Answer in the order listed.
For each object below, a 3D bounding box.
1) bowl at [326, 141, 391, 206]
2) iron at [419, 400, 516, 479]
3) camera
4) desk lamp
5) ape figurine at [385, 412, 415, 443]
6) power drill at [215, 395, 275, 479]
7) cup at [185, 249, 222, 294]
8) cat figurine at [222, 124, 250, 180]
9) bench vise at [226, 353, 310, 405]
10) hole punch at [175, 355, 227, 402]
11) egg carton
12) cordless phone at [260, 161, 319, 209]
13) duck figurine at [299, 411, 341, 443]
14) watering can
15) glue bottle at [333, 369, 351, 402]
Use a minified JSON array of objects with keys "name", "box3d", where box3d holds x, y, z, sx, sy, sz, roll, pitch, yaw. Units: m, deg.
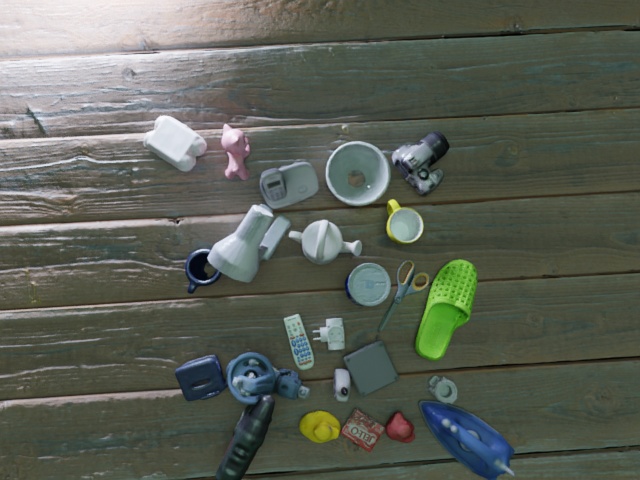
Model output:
[{"name":"bowl","box3d":[0.097,-0.166,1.487,0.167,0.074,0.167,0,84,-2]},{"name":"iron","box3d":[0.357,0.484,1.393,0.258,0.141,0.119,36,84,2]},{"name":"camera","box3d":[0.279,-0.209,1.485,0.137,0.101,0.143,-39,86,-5]},{"name":"desk lamp","box3d":[-0.169,0.000,1.391,0.118,0.213,0.203,31,84,2]},{"name":"ape figurine","box3d":[0.202,0.468,1.415,0.076,0.092,0.078,-10,84,-3]},{"name":"power drill","box3d":[-0.166,0.456,1.345,0.075,0.208,0.230,26,84,1]},{"name":"cup","box3d":[-0.291,0.084,1.438,0.091,0.095,0.118,28,84,1]},{"name":"cat figurine","box3d":[-0.216,-0.226,1.462,0.067,0.117,0.128,-1,84,-2]},{"name":"bench vise","box3d":[-0.127,0.328,1.354,0.207,0.219,0.121,-2,84,-2]},{"name":"hole punch","box3d":[-0.290,0.343,1.412,0.108,0.091,0.101,-18,85,-3]},{"name":"egg carton","box3d":[-0.374,-0.251,1.483,0.150,0.069,0.107,32,84,2]},{"name":"cordless phone","box3d":[-0.079,-0.149,1.424,0.147,0.185,0.094,-23,85,-4]},{"name":"duck figurine","box3d":[0.001,0.467,1.411,0.104,0.086,0.077,11,84,0]},{"name":"watering can","box3d":[0.013,0.003,1.407,0.173,0.194,0.101,-10,84,-3]},{"name":"glue bottle","box3d":[0.055,0.357,1.381,0.037,0.173,0.078,4,84,-1]}]
